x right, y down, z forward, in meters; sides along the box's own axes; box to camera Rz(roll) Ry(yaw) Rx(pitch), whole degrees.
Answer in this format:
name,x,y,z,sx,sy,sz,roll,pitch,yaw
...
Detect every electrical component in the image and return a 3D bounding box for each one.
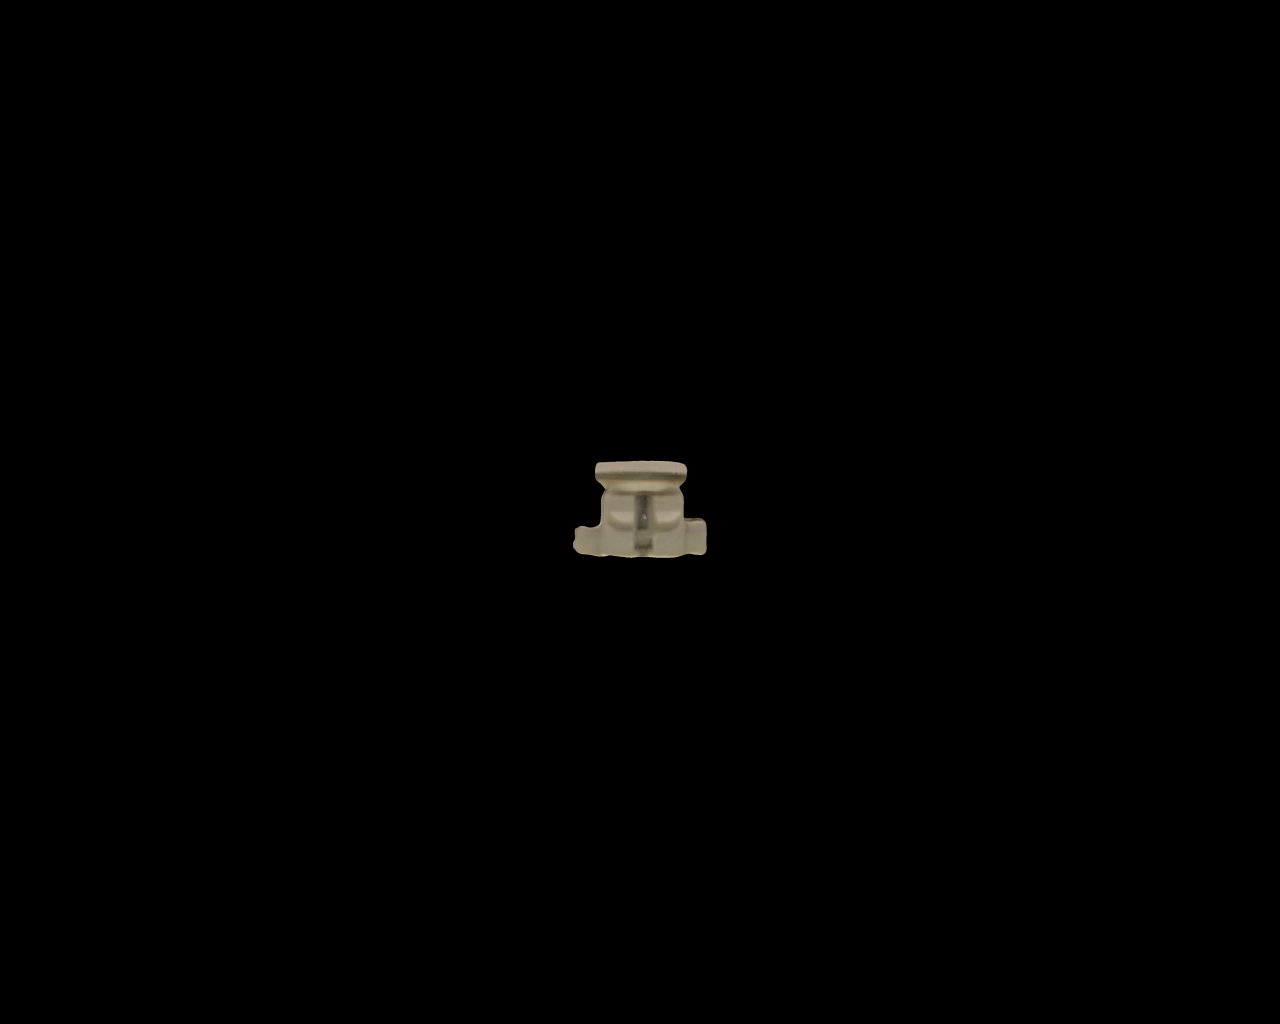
name,x,y,z,sx,sy,sz,roll,pitch,yaw
electrical component,0.001,-0.003,0.650,0.078,0.057,0.058,0,0,-4
